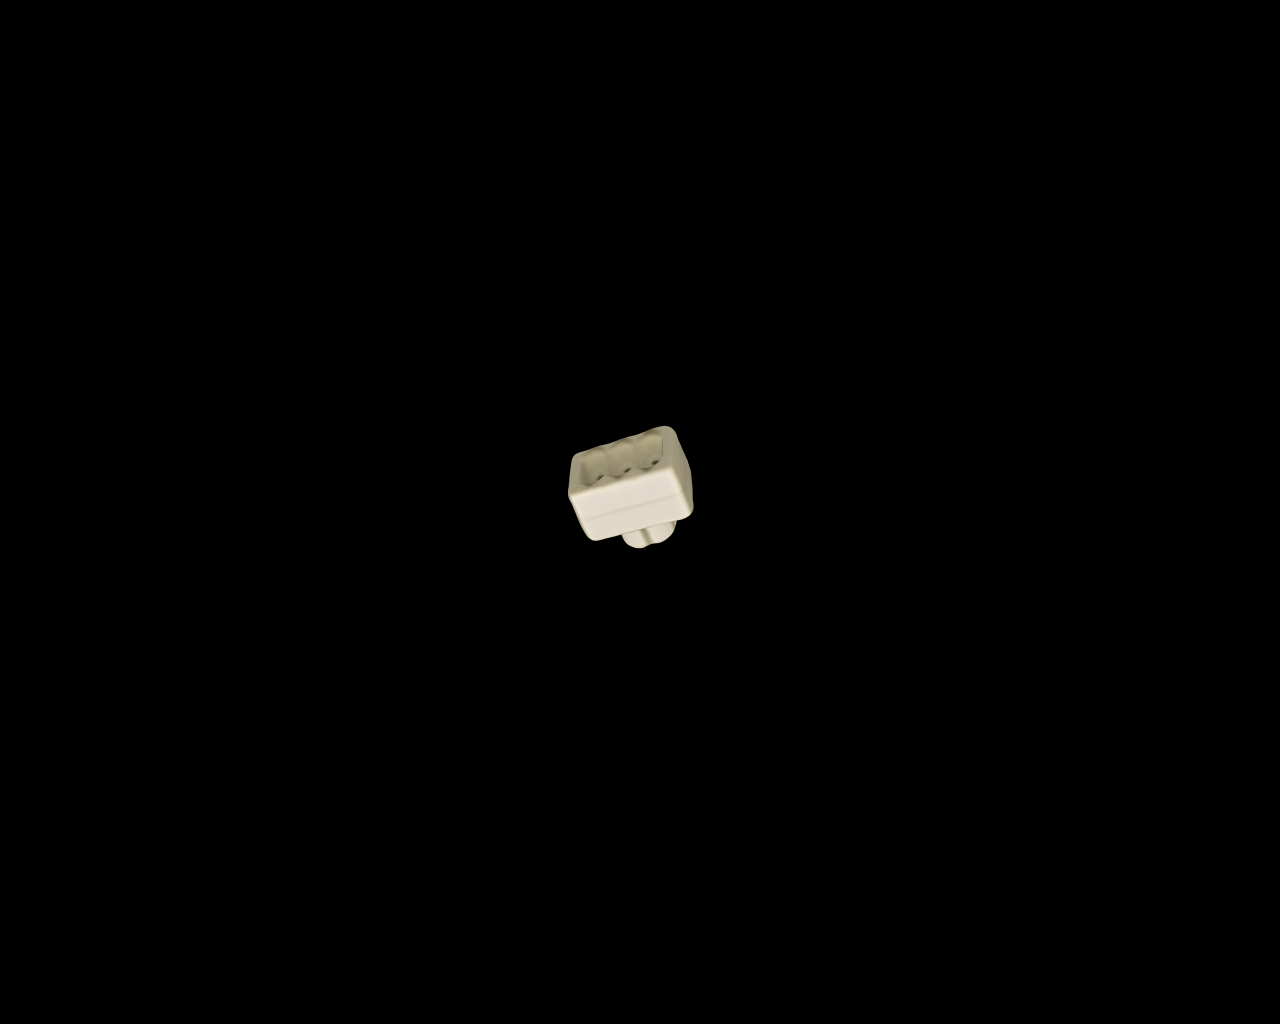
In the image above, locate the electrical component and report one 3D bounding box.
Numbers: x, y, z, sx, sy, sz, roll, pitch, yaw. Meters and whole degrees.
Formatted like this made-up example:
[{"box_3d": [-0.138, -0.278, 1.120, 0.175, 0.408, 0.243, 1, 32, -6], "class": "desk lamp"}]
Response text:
[{"box_3d": [0.001, -0.003, 0.650, 0.066, 0.076, 0.047, -15, 36, 11], "class": "electrical component"}]
